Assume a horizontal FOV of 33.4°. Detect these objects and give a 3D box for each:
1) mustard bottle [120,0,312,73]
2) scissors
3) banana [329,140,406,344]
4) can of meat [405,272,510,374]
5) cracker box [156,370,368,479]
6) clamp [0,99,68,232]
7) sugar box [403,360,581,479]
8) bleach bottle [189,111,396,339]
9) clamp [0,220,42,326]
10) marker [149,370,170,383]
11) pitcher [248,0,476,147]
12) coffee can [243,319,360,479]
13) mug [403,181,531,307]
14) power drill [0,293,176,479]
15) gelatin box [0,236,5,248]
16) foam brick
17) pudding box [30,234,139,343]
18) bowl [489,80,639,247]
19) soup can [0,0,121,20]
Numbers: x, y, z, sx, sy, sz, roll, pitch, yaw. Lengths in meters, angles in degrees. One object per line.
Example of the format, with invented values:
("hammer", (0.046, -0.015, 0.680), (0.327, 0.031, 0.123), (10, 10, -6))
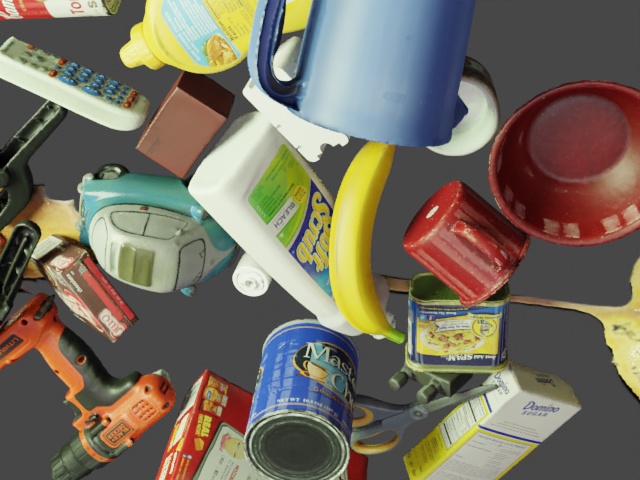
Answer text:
("mustard bottle", (-0.085, -0.192, 0.884), (0.192, 0.058, 0.096), (-24, 122, 20))
("scissors", (0.083, 0.169, 1.106), (0.096, 0.016, 0.202), (34, 133, -13))
("banana", (0.039, 0.001, 0.963), (0.069, 0.037, 0.198), (-9, 102, -35))
("can of meat", (0.134, 0.080, 1.041), (0.102, 0.057, 0.084), (1, 121, 6))
("cracker box", (-0.061, 0.256, 1.117), (0.213, 0.164, 0.072), (31, 124, -13))
("clamp", (-0.294, -0.072, 0.993), (0.120, 0.039, 0.172), (-5, 138, -17))
("sugar box", (0.176, 0.201, 1.111), (0.093, 0.048, 0.176), (20, 123, -32))
("bleach bottle", (-0.007, 0.001, 0.992), (0.068, 0.102, 0.250), (3, 144, 52))
("clamp", (-0.312, 0.056, 1.025), (0.036, 0.210, 0.164), (32, 83, -9))
("marker", (-0.218, 0.169, 1.164), (0.121, 0.020, 0.020), (-22, 118, 20))
("pitcher", (0.050, -0.199, 0.795), (0.145, 0.149, 0.243), (18, 110, 21))
("coffee can", (-0.016, 0.161, 1.062), (0.103, 0.140, 0.103), (3, 124, 5))
("mug", (0.132, 0.002, 0.958), (0.081, 0.117, 0.093), (39, 90, -13))
("power drill", (-0.272, 0.160, 1.127), (0.185, 0.057, 0.187), (-40, 106, 21))
("gelatin box", (-0.362, 0.029, 1.056), (0.089, 0.073, 0.030), (-26, 117, 21))
("foam brick", (-0.119, -0.106, 0.950), (0.053, 0.051, 0.078), (33, 121, -14))
("pudding box", (-0.231, 0.045, 1.032), (0.039, 0.114, 0.090), (-40, 117, -16))
("bowl", (0.227, -0.075, 0.926), (0.162, 0.055, 0.162), (3, 124, 5))
("soup can", (-0.221, -0.217, 0.879), (0.102, 0.068, 0.068), (-1, 123, 6))
